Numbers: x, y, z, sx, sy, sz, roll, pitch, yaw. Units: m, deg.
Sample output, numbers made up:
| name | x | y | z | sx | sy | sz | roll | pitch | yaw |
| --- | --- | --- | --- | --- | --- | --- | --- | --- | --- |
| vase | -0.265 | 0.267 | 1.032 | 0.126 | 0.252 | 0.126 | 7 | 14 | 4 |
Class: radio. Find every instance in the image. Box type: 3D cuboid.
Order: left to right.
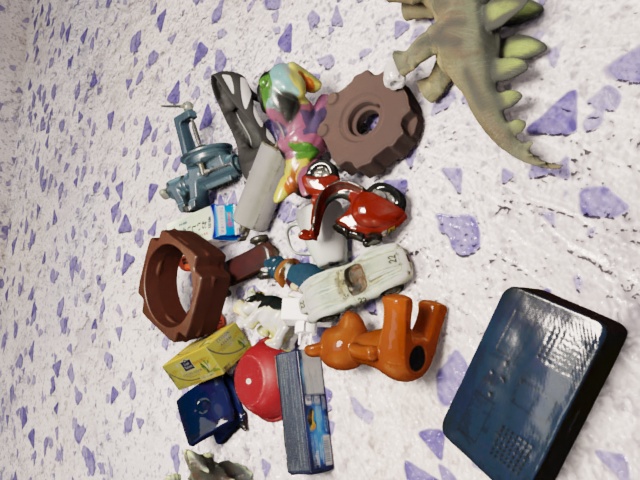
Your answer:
| name | x | y | z | sx | sy | sz | roll | pitch | yaw |
| --- | --- | --- | --- | --- | --- | --- | --- | --- | --- |
| radio | 0.252 | 0.177 | 0.653 | 0.131 | 0.073 | 0.229 | 31 | 103 | 45 |

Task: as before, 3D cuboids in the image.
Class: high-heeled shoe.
| name | x | y | z | sx | sy | sz | roll | pitch | yaw |
| --- | --- | --- | --- | --- | --- | --- | --- | --- | --- |
| high-heeled shoe | -0.168 | -0.217 | 1.098 | 0.086 | 0.145 | 0.248 | -7 | 76 | 46 |

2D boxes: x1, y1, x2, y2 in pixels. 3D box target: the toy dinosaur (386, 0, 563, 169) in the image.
| name | x | y | z | sx | sy | sz | roll | pitch | yaw |
| --- | --- | --- | --- | --- | --- | --- | --- | --- | --- |
| toy dinosaur | 0.207 | -0.289 | 0.765 | 0.199 | 0.105 | 0.471 | -24 | 71 | 37 |

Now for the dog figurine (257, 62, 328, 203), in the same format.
| name | x | y | z | sx | sy | sz | roll | pitch | yaw |
| --- | --- | --- | --- | --- | --- | --- | --- | --- | --- |
| dog figurine | -0.046 | -0.176 | 0.954 | 0.109 | 0.191 | 0.219 | -9 | 61 | 38 |

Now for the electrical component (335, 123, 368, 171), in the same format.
| name | x | y | z | sx | sy | sz | roll | pitch | yaw |
| --- | --- | --- | --- | --- | --- | --- | --- | --- | --- |
| electrical component | 0.053 | -0.161 | 0.950 | 0.094 | 0.021 | 0.063 | -36 | 59 | 32 |

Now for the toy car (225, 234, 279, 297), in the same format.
| name | x | y | z | sx | sy | sz | roll | pitch | yaw |
| --- | --- | --- | --- | --- | --- | --- | --- | --- | --- |
| toy car | -0.162 | 0.058 | 1.106 | 0.202 | 0.053 | 0.089 | -26 | 75 | 34 |

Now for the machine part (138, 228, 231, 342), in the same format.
| name | x | y | z | sx | sy | sz | roll | pitch | yaw |
| --- | --- | --- | --- | --- | --- | --- | --- | --- | --- |
| machine part | -0.282 | 0.092 | 1.114 | 0.201 | 0.087 | 0.201 | 29 | 107 | 37 |

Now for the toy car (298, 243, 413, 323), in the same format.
| name | x | y | z | sx | sy | sz | roll | pitch | yaw |
| --- | --- | --- | --- | --- | --- | --- | --- | --- | --- |
| toy car | 0.052 | 0.071 | 0.860 | 0.202 | 0.056 | 0.073 | -26 | 63 | 19 |

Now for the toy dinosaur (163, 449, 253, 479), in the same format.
| name | x | y | z | sx | sy | sz | roll | pitch | yaw |
| --- | --- | --- | --- | --- | --- | --- | --- | --- | --- |
| toy dinosaur | -0.236 | 0.572 | 1.051 | 0.192 | 0.131 | 0.404 | 24 | 106 | 46 |

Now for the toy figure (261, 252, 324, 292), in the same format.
| name | x | y | z | sx | sy | sz | roll | pitch | yaw |
| --- | --- | --- | --- | --- | --- | --- | --- | --- | --- |
| toy figure | -0.047 | 0.064 | 0.983 | 0.155 | 0.064 | 0.057 | 13 | 106 | 45 |

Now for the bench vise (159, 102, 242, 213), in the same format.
| name | x | y | z | sx | sy | sz | roll | pitch | yaw |
| --- | --- | --- | --- | --- | --- | --- | --- | --- | --- |
| bench vise | -0.286 | -0.188 | 1.217 | 0.224 | 0.129 | 0.240 | -19 | 87 | 34 |

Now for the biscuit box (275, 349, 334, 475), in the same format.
| name | x | y | z | sx | sy | sz | roll | pitch | yaw |
| --- | --- | --- | --- | --- | --- | --- | --- | --- | --- |
| biscuit box | -0.027 | 0.292 | 0.923 | 0.063 | 0.059 | 0.202 | -23 | 66 | 40 |

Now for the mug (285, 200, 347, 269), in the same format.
| name | x | y | z | sx | sy | sz | roll | pitch | yaw |
| --- | --- | --- | --- | --- | --- | --- | --- | --- | --- |
| mug | -0.002 | -0.003 | 0.926 | 0.110 | 0.080 | 0.107 | -17 | 73 | 0 |

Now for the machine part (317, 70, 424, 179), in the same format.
| name | x | y | z | sx | sy | sz | roll | pitch | yaw |
| --- | --- | --- | --- | --- | --- | --- | --- | --- | --- |
| machine part | 0.081 | -0.193 | 0.887 | 0.179 | 0.056 | 0.179 | -11 | 71 | 33 |

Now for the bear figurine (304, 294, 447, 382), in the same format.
| name | x | y | z | sx | sy | sz | roll | pitch | yaw |
| --- | --- | --- | --- | --- | --- | --- | --- | --- | --- |
| bear figurine | 0.077 | 0.142 | 0.809 | 0.196 | 0.120 | 0.132 | 4 | 82 | 51 |

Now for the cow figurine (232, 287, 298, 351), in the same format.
| name | x | y | z | sx | sy | sz | roll | pitch | yaw |
| --- | --- | --- | --- | --- | --- | --- | --- | --- | --- |
| cow figurine | -0.098 | 0.134 | 1.015 | 0.168 | 0.068 | 0.098 | 28 | 88 | 41 |

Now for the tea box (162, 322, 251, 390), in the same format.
| name | x | y | z | sx | sy | sz | roll | pitch | yaw |
| --- | --- | --- | --- | --- | --- | --- | --- | --- | --- |
| tea box | -0.233 | 0.240 | 1.103 | 0.170 | 0.098 | 0.068 | -30 | 96 | 37 |

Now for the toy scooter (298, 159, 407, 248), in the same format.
| name | x | y | z | sx | sy | sz | roll | pitch | yaw |
| --- | --- | --- | --- | --- | --- | --- | --- | --- | --- |
| toy scooter | 0.039 | -0.041 | 0.854 | 0.184 | 0.075 | 0.135 | 25 | 75 | 15 |

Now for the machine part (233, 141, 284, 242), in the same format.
| name | x | y | z | sx | sy | sz | roll | pitch | yaw |
| --- | --- | --- | --- | --- | --- | --- | --- | --- | --- |
| machine part | -0.110 | -0.105 | 1.069 | 0.079 | 0.079 | 0.243 | 36 | 109 | 43 |

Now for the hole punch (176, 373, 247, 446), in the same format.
| name | x | y | z | sx | sy | sz | roll | pitch | yaw |
| --- | --- | --- | --- | --- | --- | --- | --- | --- | --- |
| hole punch | -0.222 | 0.346 | 1.093 | 0.115 | 0.092 | 0.142 | -49 | 48 | 24 |
